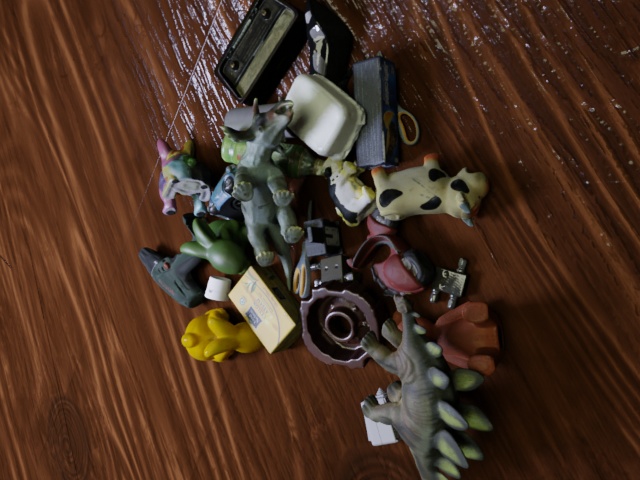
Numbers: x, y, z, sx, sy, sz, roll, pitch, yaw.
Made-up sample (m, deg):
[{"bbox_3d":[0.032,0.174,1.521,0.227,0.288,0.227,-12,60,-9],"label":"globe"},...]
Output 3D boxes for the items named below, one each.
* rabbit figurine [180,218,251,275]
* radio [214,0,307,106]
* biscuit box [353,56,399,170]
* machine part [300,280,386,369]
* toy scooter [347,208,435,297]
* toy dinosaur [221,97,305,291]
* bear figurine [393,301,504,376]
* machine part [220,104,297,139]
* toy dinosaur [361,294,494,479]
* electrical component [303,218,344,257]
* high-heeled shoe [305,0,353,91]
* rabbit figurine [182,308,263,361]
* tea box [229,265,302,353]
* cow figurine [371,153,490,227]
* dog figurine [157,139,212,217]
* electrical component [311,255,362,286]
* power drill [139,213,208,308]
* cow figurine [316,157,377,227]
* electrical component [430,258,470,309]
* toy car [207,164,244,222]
[{"bbox_3d":[-0.202,0.010,1.131,0.121,0.159,0.170,-63,19,9],"label":"rabbit figurine"},{"bbox_3d":[-0.127,-0.417,1.174,0.131,0.073,0.229,48,112,24],"label":"radio"},{"bbox_3d":[0.106,-0.235,1.006,0.063,0.059,0.202,-3,88,37],"label":"biscuit box"},{"bbox_3d":[0.045,0.160,1.031,0.180,0.056,0.179,10,112,26],"label":"machine part"},{"bbox_3d":[0.120,0.039,0.998,0.135,0.075,0.184,-42,61,23],"label":"toy scooter"},{"bbox_3d":[-0.110,-0.087,1.064,0.404,0.131,0.192,90,170,-46],"label":"toy dinosaur"},{"bbox_3d":[0.205,0.165,0.913,0.196,0.132,0.120,-5,81,27],"label":"bear figurine"},{"bbox_3d":[-0.122,-0.254,1.165,0.243,0.079,0.079,4,91,33],"label":"machine part"},{"bbox_3d":[0.171,0.286,0.875,0.199,0.105,0.470,18,130,43],"label":"toy dinosaur"},{"bbox_3d":[-0.002,-0.003,1.055,0.048,0.119,0.074,-12,85,32],"label":"electrical component"},{"bbox_3d":[-0.001,-0.364,1.101,0.145,0.086,0.249,-46,55,42],"label":"high-heeled shoe"},{"bbox_3d":[-0.203,0.206,1.178,0.173,0.162,0.122,0,76,16],"label":"rabbit figurine"},{"bbox_3d":[-0.108,0.145,1.150,0.170,0.068,0.098,47,112,24],"label":"tea box"},{"bbox_3d":[0.194,-0.080,0.934,0.195,0.085,0.127,-11,64,14],"label":"cow figurine"},{"bbox_3d":[-0.324,-0.171,1.251,0.191,0.108,0.219,116,143,-51],"label":"dog figurine"},{"bbox_3d":[0.032,0.074,1.076,0.102,0.045,0.078,-21,64,30],"label":"electrical component"},{"bbox_3d":[-0.339,0.035,1.298,0.232,0.086,0.207,46,108,24],"label":"power drill"},{"bbox_3d":[0.047,-0.111,1.059,0.098,0.068,0.167,-48,64,29],"label":"cow figurine"},{"bbox_3d":[0.231,0.073,0.958,0.063,0.021,0.094,18,99,33],"label":"electrical component"},{"bbox_3d":[-0.180,-0.113,1.194,0.161,0.109,0.103,-38,46,41],"label":"toy car"}]
